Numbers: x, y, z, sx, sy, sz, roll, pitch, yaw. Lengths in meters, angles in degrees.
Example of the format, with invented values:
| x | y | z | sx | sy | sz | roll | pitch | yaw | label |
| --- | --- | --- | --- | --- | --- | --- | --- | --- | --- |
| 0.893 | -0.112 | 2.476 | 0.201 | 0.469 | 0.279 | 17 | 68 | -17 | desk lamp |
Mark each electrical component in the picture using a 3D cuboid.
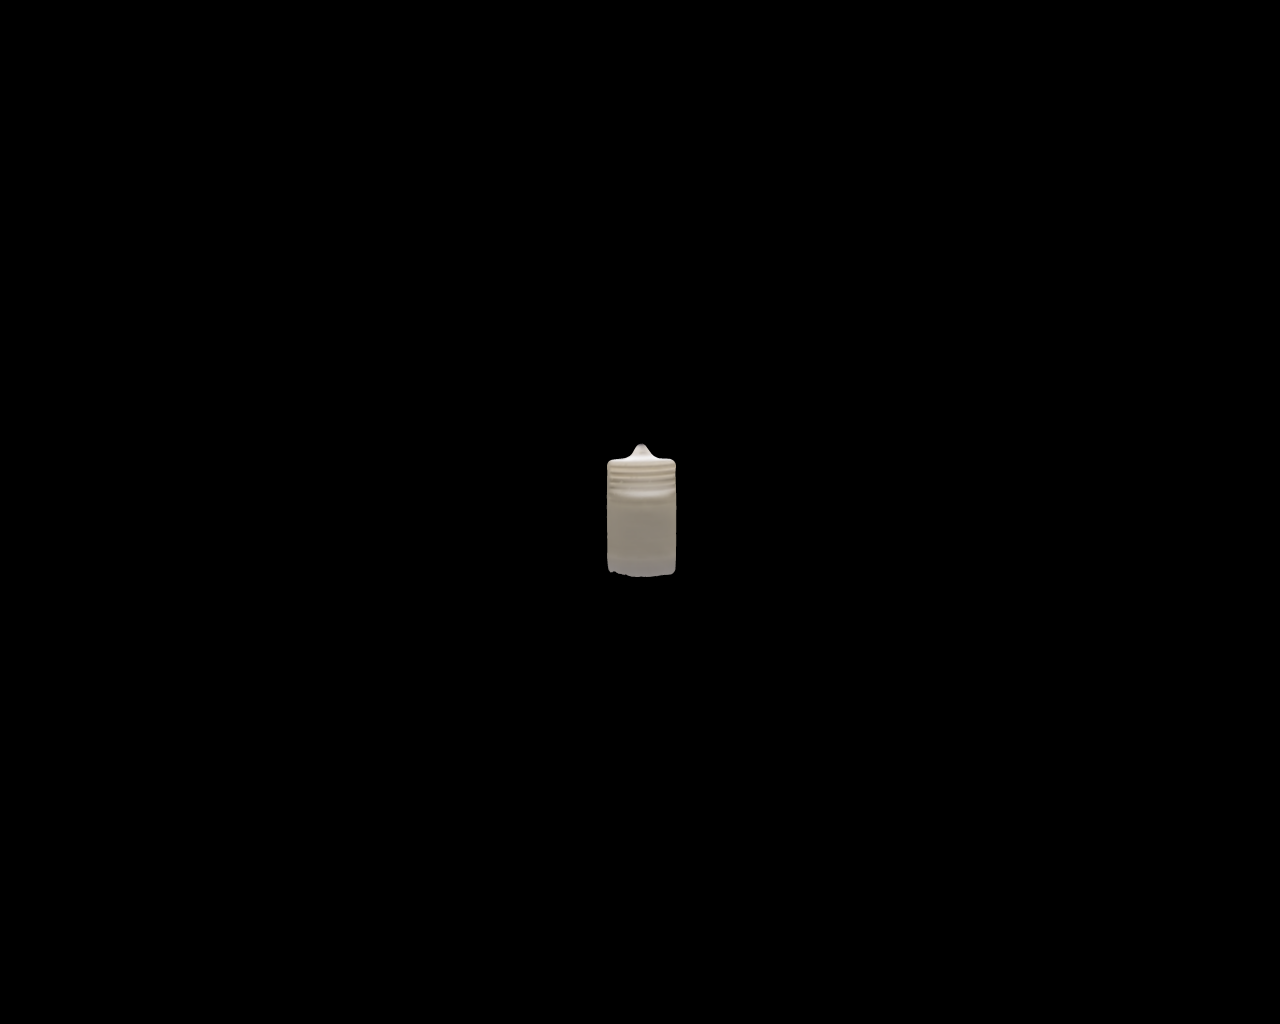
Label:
| x | y | z | sx | sy | sz | roll | pitch | yaw | label |
| --- | --- | --- | --- | --- | --- | --- | --- | --- | --- |
| 0.001 | -0.003 | 0.650 | 0.043 | 0.080 | 0.043 | 0 | 7 | 0 | electrical component |
